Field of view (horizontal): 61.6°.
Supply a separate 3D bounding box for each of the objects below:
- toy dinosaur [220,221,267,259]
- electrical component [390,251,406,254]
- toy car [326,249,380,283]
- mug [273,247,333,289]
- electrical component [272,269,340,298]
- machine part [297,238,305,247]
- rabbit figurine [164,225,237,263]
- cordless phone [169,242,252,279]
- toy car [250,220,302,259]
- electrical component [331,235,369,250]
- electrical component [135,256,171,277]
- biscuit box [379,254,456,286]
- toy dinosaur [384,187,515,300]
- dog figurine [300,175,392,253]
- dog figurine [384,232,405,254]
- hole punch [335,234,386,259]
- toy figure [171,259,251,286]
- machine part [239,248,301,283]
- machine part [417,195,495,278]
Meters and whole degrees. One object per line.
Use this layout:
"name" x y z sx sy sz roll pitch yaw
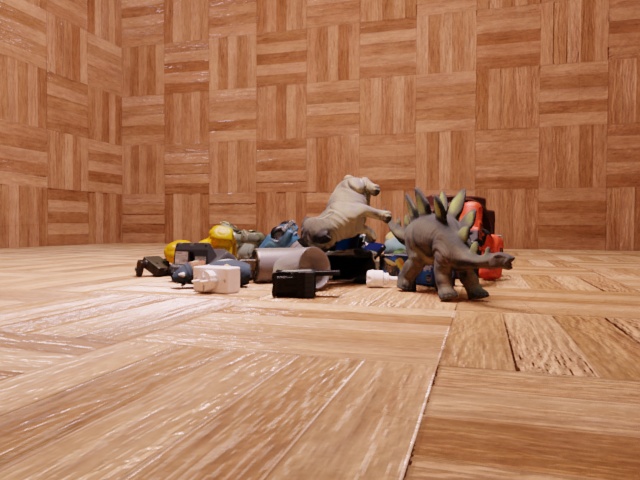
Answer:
"toy dinosaur" -0.182 0.029 1.618 0.405 0.131 0.192 10 8 44
"electrical component" 0.210 0.059 1.317 0.094 0.063 0.021 1 1 -18
"toy car" 0.035 0.057 1.160 0.202 0.073 0.056 0 3 -19
"mug" -0.035 0.060 1.065 0.109 0.080 0.107 10 -13 -43
"electrical component" -0.024 0.076 0.956 0.119 0.047 0.075 1 2 -1
"machine part" -0.003 -0.004 1.296 0.084 0.039 0.139 -20 1 24
"rabbit figurine" -0.297 0.029 1.341 0.173 0.121 0.162 -1 -3 -5
"cordless phone" -0.231 0.063 1.219 0.147 0.088 0.184 0 -11 36
"toy car" -0.094 0.034 1.300 0.103 0.161 0.109 41 18 2
"electrical component" 0.069 0.026 1.396 0.115 0.058 0.134 -3 -42 -13
"electrical component" -0.405 0.069 1.323 0.078 0.045 0.102 31 16 20
"biscuit box" 0.212 0.064 1.193 0.063 0.059 0.203 1 0 -29
"toy dinosaur" 0.212 0.002 1.020 0.105 0.198 0.472 3 2 -19
"dog figurine" 0.030 -0.063 1.142 0.190 0.121 0.172 -6 47 -30
"dog figurine" 0.285 0.037 1.399 0.219 0.108 0.191 3 -1 17
"hole punch" 0.078 0.027 1.279 0.092 0.116 0.142 43 -8 -15
"toy figure" -0.219 0.068 1.082 0.154 0.064 0.058 2 36 -12
"machine part" -0.064 0.055 1.196 0.243 0.079 0.079 -1 2 -21
"machine part" 0.325 -0.009 1.304 0.201 0.200 0.087 0 3 -27
